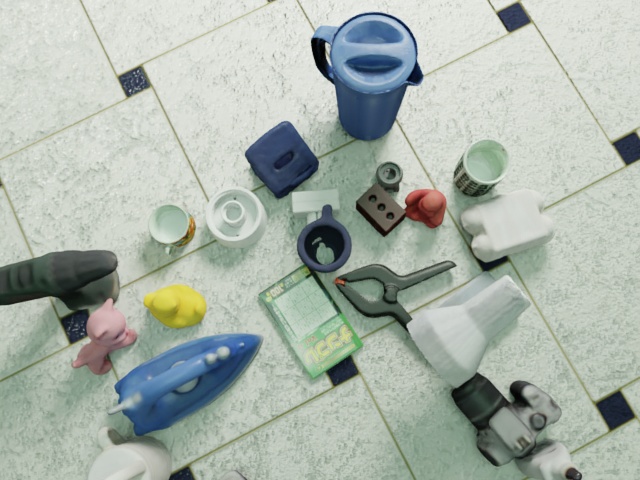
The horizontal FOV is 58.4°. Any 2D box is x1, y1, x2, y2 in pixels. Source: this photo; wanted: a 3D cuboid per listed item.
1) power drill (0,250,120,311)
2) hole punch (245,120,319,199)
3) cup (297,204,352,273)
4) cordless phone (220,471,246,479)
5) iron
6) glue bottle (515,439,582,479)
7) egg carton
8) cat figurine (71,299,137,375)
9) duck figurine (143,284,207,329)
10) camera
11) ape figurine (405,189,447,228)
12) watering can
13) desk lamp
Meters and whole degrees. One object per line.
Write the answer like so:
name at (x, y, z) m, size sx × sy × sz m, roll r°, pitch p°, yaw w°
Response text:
power drill at (-0.408, 0.065, 0.929) m, size 0.229 × 0.208 × 0.075 m, roll -11°, pitch 79°, yaw -1°
hole punch at (-0.065, -0.143, 1.020) m, size 0.109 × 0.091 × 0.101 m, roll -40°, pitch 81°, yaw -6°
cup at (0.009, 0.004, 0.988) m, size 0.091 × 0.095 × 0.118 m, roll 3°, pitch 79°, yaw 2°
cordless phone at (-0.160, 0.440, 0.864) m, size 0.094 × 0.185 × 0.148 m, roll 39°, pitch 83°, yaw 8°
iron at (-0.215, 0.218, 0.930) m, size 0.258 × 0.141 × 0.118 m, roll -30°, pitch 80°, yaw -4°
glue bottle at (0.359, 0.345, 0.876) m, size 0.078 × 0.173 × 0.037 m, roll -22°, pitch 79°, yaw -3°
egg carton at (0.326, -0.028, 0.999) m, size 0.150 × 0.069 × 0.107 m, roll -19°, pitch 79°, yaw -2°
cat figurine at (-0.365, 0.164, 0.956) m, size 0.067 × 0.118 × 0.128 m, roll 37°, pitch 82°, yaw 8°
duck figurine at (-0.250, 0.111, 0.979) m, size 0.104 × 0.086 × 0.077 m, roll 10°, pitch 80°, yaw 3°
camera at (0.293, 0.273, 0.928) m, size 0.143 × 0.101 × 0.136 m, roll -41°, pitch 81°, yaw -6°
ape figurine at (0.190, -0.060, 0.998) m, size 0.076 × 0.092 × 0.078 m, roll -27°, pitch 80°, yaw -3°
watering can at (-0.297, 0.371, 0.876) m, size 0.172 × 0.194 × 0.101 m, roll 39°, pitch 83°, yaw 8°
desk lamp at (0.235, 0.128, 0.899) m, size 0.203 × 0.213 × 0.118 m, roll -38°, pitch 80°, yaw -5°
